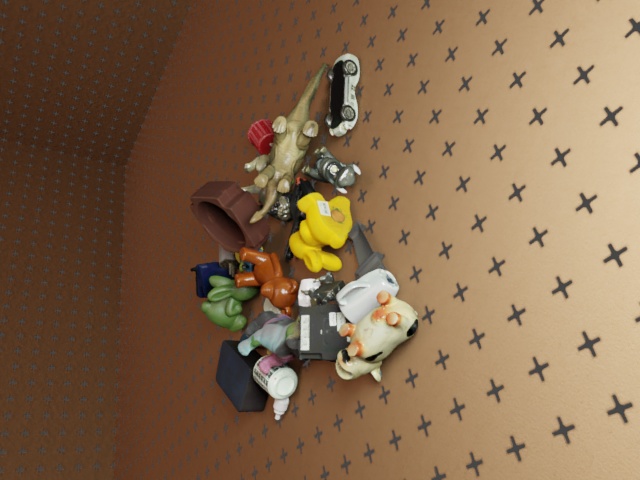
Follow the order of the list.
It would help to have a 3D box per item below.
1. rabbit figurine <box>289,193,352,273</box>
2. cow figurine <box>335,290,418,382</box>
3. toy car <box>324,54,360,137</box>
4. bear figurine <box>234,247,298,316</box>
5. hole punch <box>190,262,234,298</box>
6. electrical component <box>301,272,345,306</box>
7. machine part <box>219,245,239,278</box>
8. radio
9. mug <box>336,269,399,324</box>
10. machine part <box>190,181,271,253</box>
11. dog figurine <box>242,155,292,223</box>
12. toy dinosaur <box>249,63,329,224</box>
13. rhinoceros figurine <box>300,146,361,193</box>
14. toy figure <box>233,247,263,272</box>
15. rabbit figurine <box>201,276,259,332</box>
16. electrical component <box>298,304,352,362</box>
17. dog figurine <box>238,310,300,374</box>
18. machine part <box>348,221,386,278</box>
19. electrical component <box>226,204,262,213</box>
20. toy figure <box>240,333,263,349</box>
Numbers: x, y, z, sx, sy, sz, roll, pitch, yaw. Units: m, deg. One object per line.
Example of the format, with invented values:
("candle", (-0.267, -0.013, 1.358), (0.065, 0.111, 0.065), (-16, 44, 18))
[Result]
("rabbit figurine", (-0.002, -0.004, 1.212), (0.173, 0.122, 0.162), (-36, 67, 43))
("cow figurine", (0.100, 0.187, 0.984), (0.195, 0.127, 0.086), (-47, 42, 22))
("toy car", (0.055, -0.341, 1.273), (0.074, 0.056, 0.201), (-11, 73, 52))
("bear figurine", (-0.136, 0.112, 1.384), (0.196, 0.132, 0.120), (-122, 42, -57))
("hole punch", (-0.331, 0.127, 1.706), (0.092, 0.142, 0.115), (3, 97, 61))
("electrical component", (0.009, 0.108, 1.169), (0.078, 0.102, 0.045), (-16, 103, 41))
("machine part", (-0.285, 0.003, 1.712), (0.079, 0.079, 0.243), (-38, 49, 49))
("radio", (-0.215, 0.372, 1.485), (0.230, 0.073, 0.131), (20, 99, 61))
("mug", (0.090, 0.101, 1.030), (0.107, 0.109, 0.081), (-46, 38, 24))
("machine part", (-0.245, -0.063, 1.474), (0.201, 0.201, 0.087), (6, 46, 44))
("dog figurine", (-0.114, -0.150, 1.475), (0.191, 0.121, 0.172), (25, 106, 44))
("toy dinosaur", (-0.071, -0.250, 1.351), (0.471, 0.105, 0.198), (-65, 5, -2))
("rhinoceros figurine", (0.024, -0.152, 1.212), (0.073, 0.112, 0.190), (-53, 19, -1))
("toy figure", (-0.205, 0.050, 1.562), (0.180, 0.082, 0.089), (44, 120, 52))
("rabbit figurine", (-0.259, 0.161, 1.575), (0.170, 0.159, 0.121), (-44, 33, 24))
("electrical component", (0.024, 0.189, 1.093), (0.134, 0.058, 0.115), (-2, 77, 15))
("dog figurine", (-0.065, 0.209, 1.233), (0.219, 0.108, 0.191), (-29, 18, 25))
("machine part", (0.093, 0.027, 1.107), (0.084, 0.039, 0.139), (-56, 39, 43))
("electrical component", (-0.233, -0.080, 1.612), (0.048, 0.119, 0.075), (-22, 65, 55))
("toy figure", (-0.161, 0.259, 1.445), (0.154, 0.058, 0.064), (-26, 70, 49))
